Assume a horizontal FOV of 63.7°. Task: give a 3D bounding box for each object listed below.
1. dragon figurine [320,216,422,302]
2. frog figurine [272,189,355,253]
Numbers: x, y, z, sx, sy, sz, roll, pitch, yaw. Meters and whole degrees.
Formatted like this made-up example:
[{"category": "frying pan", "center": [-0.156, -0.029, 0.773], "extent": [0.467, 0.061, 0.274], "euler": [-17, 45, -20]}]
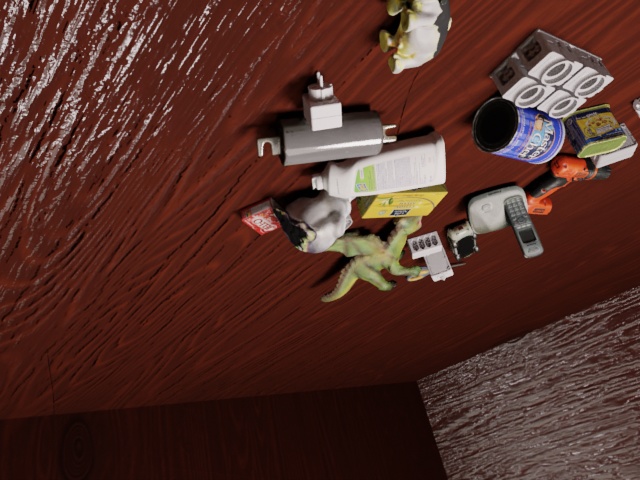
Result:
[{"category": "dragon figurine", "center": [0.105, 0.043, 1.342], "extent": [0.406, 0.125, 0.239], "euler": [-30, 132, 23]}, {"category": "frog figurine", "center": [0.003, -0.053, 1.053], "extent": [0.161, 0.138, 0.120], "euler": [-36, 124, -29]}]
